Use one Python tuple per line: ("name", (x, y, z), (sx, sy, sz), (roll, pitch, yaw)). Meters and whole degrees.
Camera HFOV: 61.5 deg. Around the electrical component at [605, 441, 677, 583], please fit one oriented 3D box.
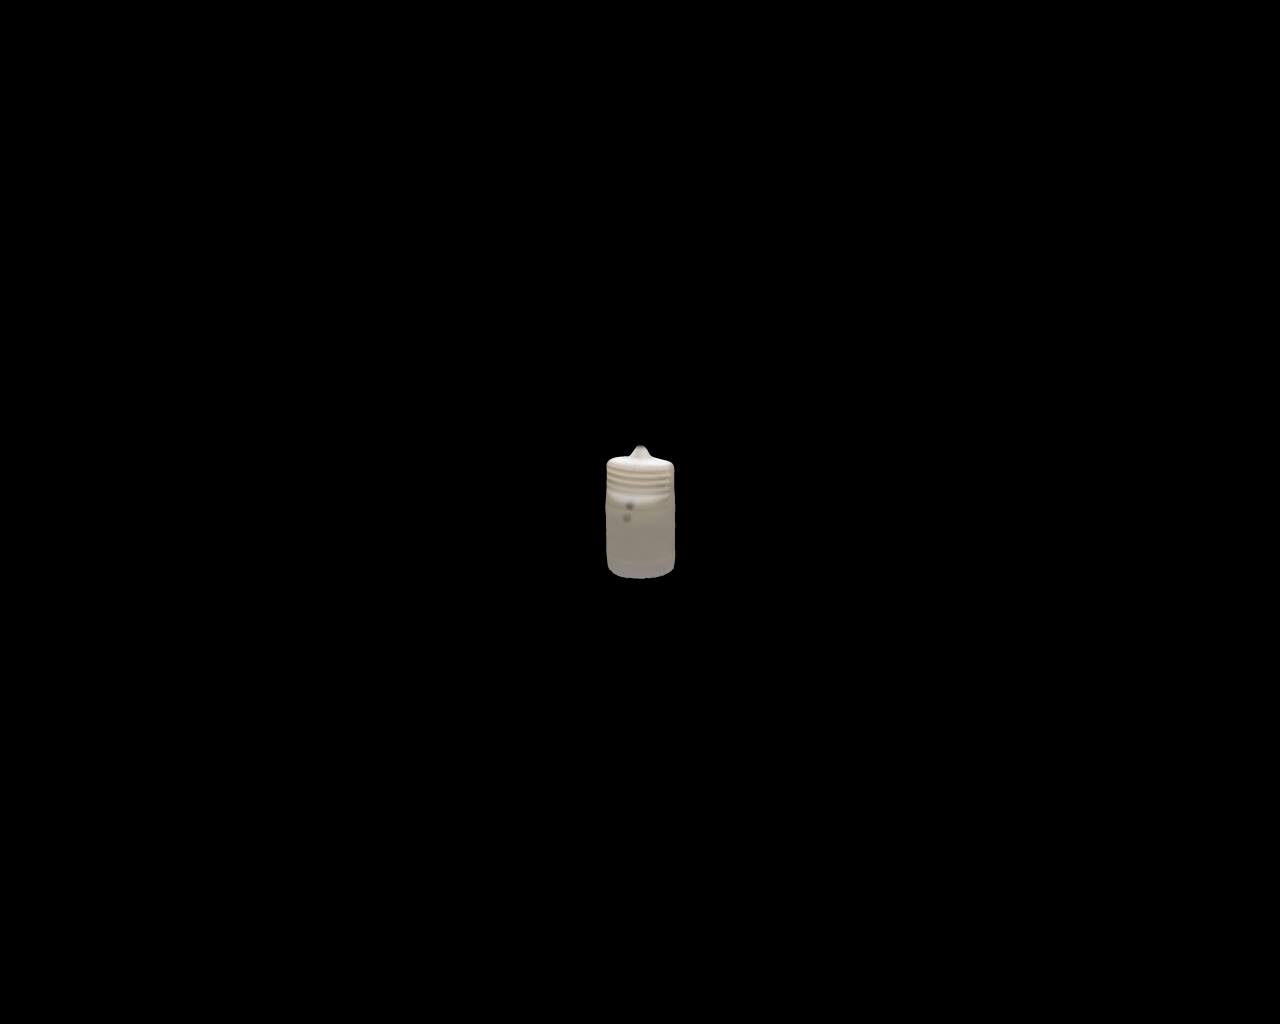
("electrical component", (0.001, -0.003, 0.650), (0.043, 0.080, 0.043), (0, 16, 0))
